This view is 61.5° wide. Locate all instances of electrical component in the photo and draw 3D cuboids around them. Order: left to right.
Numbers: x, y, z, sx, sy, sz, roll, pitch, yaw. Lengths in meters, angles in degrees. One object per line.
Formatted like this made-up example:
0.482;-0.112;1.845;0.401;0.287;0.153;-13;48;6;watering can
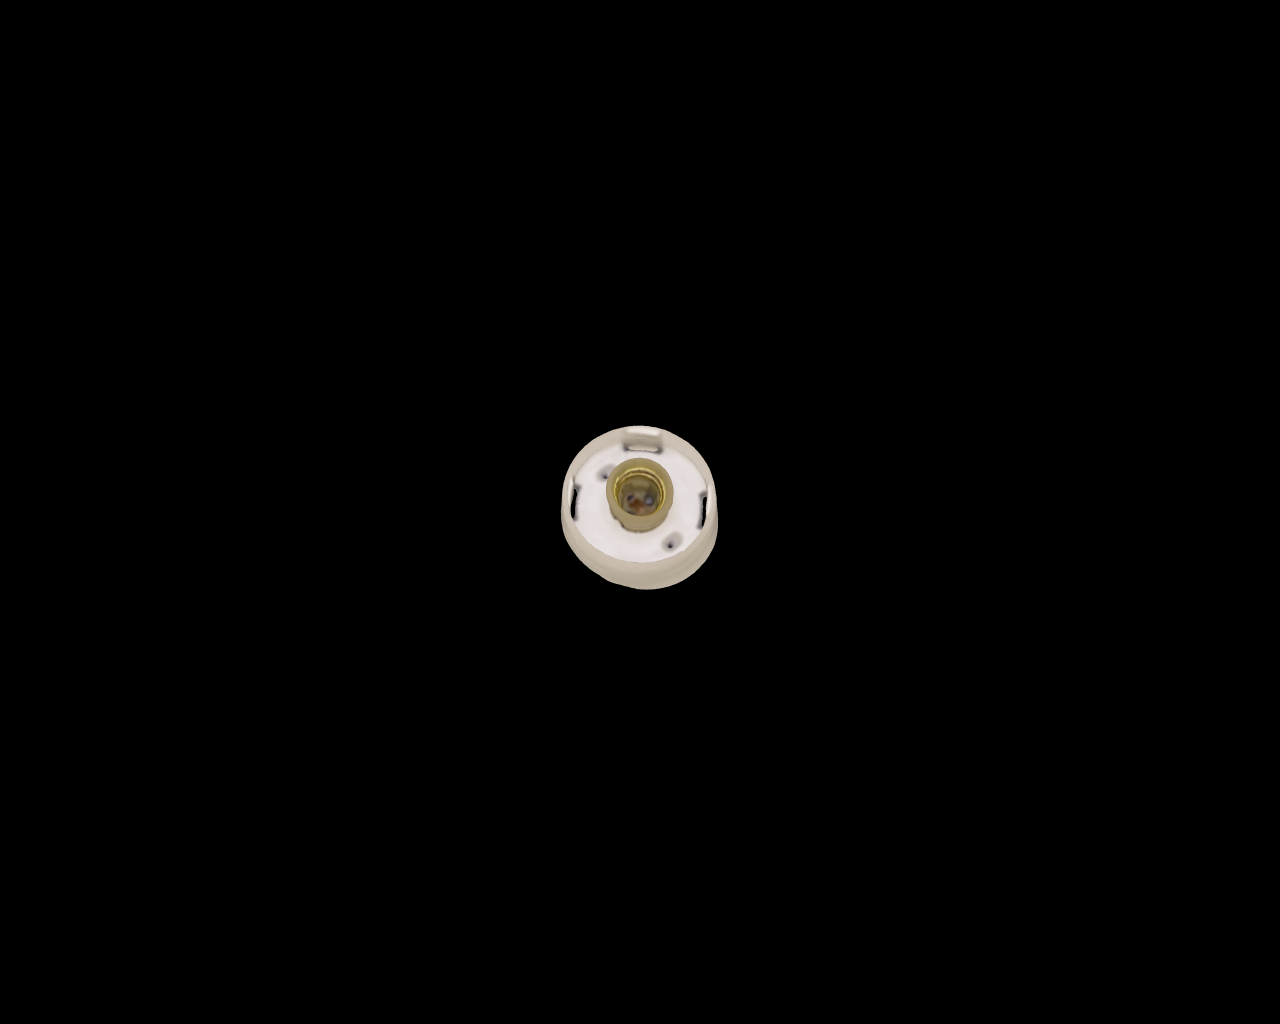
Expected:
0.001;-0.003;0.650;0.099;0.099;0.064;0;-23;0;electrical component
